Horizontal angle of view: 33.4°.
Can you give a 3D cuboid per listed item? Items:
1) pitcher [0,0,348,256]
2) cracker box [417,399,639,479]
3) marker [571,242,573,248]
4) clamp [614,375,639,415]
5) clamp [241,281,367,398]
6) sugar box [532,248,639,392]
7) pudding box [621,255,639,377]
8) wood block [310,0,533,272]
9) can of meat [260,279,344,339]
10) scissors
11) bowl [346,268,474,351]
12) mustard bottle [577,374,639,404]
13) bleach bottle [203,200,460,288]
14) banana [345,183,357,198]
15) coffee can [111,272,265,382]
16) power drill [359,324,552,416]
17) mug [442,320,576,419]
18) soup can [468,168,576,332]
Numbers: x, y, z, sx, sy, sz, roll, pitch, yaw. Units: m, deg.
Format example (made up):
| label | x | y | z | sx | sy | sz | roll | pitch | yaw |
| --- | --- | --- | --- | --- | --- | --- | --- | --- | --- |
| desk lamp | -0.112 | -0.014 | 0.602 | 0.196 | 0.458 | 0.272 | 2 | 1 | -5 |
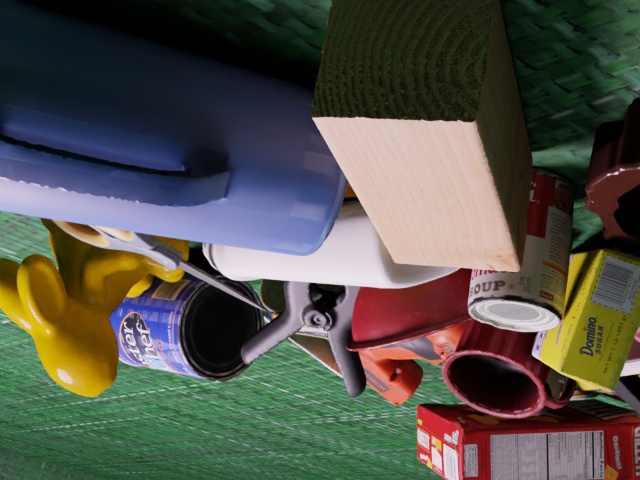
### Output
| label | x | y | z | sx | sy | sz | roll | pitch | yaw |
| --- | --- | --- | --- | --- | --- | --- | --- | --- | --- |
| pitcher | -0.106 | -0.060 | 0.670 | 0.242 | 0.149 | 0.145 | 12 | 153 | -13 |
| cracker box | 0.225 | 0.211 | 1.125 | 0.213 | 0.072 | 0.164 | -1 | 180 | -10 |
| marker | 0.189 | 0.022 | 0.898 | 0.020 | 0.020 | 0.121 | 10 | 159 | 1 |
| clamp | 0.256 | 0.087 | 0.973 | 0.210 | 0.036 | 0.165 | 23 | 138 | 4 |
| clamp | 0.009 | 0.070 | 0.960 | 0.120 | 0.039 | 0.172 | 21 | 126 | -8 |
| sugar box | 0.200 | 0.056 | 0.802 | 0.048 | 0.093 | 0.176 | 20 | 179 | 3 |
| pudding box | 0.257 | 0.063 | 0.874 | 0.039 | 0.090 | 0.114 | 19 | 158 | -23 |
| wood block | 0.071 | -0.062 | 0.646 | 0.091 | 0.090 | 0.206 | 3 | 158 | 19 |
| can of meat | -0.004 | 0.060 | 1.034 | 0.102 | 0.057 | 0.084 | 9 | 161 | 4 |
| scissors | -0.143 | 0.012 | 0.894 | 0.096 | 0.016 | 0.201 | -8 | 142 | 47 |
| bowl | 0.090 | 0.040 | 0.883 | 0.162 | 0.055 | 0.162 | -19 | -179 | 0 |
| mustard bottle | 0.316 | 0.135 | 1.073 | 0.191 | 0.058 | 0.096 | 18 | 159 | -19 |
| bleach bottle | -0.006 | 0.001 | 0.863 | 0.102 | 0.068 | 0.251 | -16 | -171 | -40 |
| banana | -0.066 | -0.051 | 0.817 | 0.198 | 0.037 | 0.069 | 1 | 173 | 25 |
| coffee can | -0.138 | 0.081 | 1.056 | 0.102 | 0.103 | 0.141 | 29 | 163 | -39 |
| power drill | 0.119 | 0.120 | 1.073 | 0.184 | 0.057 | 0.188 | 43 | 147 | -16 |
| mug | 0.174 | 0.103 | 0.939 | 0.117 | 0.081 | 0.093 | 29 | 144 | -1 |
| soup can | 0.145 | 0.008 | 0.769 | 0.068 | 0.102 | 0.068 | 10 | 159 | 3 |
